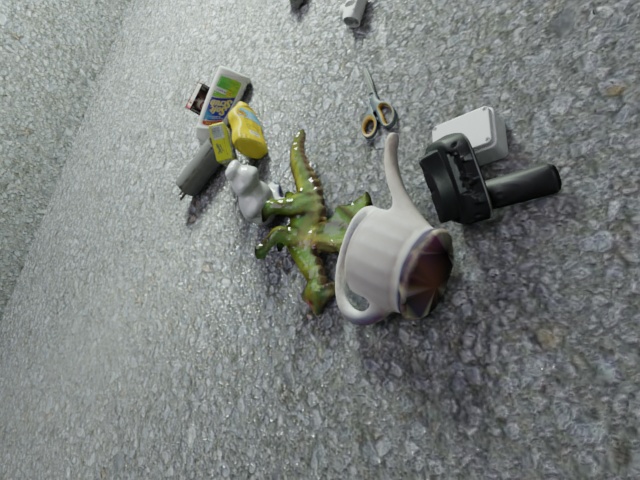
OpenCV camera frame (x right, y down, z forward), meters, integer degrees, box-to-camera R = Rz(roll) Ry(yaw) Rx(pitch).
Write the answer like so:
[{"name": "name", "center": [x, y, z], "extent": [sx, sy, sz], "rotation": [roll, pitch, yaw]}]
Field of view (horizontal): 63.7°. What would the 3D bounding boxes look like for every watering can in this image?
[{"name": "watering can", "center": [0.129, -0.009, 0.879], "extent": [0.226, 0.103, 0.347], "rotation": [22, 94, 48]}]

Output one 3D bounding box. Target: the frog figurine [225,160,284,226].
[{"name": "frog figurine", "center": [-0.161, -0.106, 1.193], "extent": [0.121, 0.158, 0.140], "rotation": [-39, 48, 29]}]

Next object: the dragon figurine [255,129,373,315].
[{"name": "dragon figurine", "center": [0.003, -0.054, 1.070], "extent": [0.243, 0.121, 0.415], "rotation": [4, 75, 29]}]
